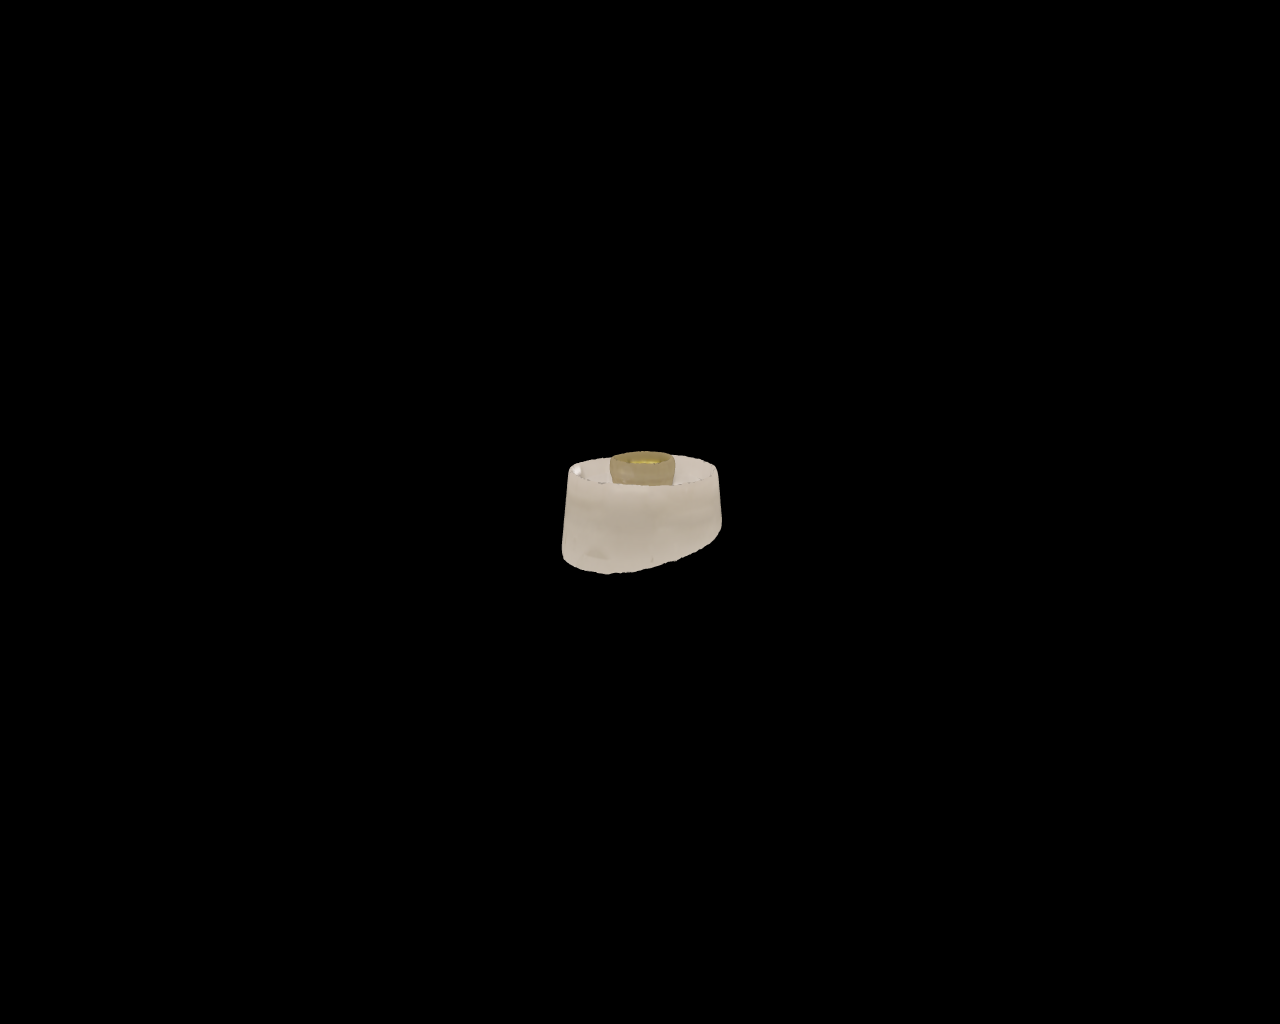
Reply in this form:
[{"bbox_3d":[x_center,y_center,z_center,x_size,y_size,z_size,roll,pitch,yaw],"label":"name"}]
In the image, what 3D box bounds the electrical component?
[{"bbox_3d":[0.001,-0.003,0.650,0.099,0.064,0.099,0,14,0],"label":"electrical component"}]
